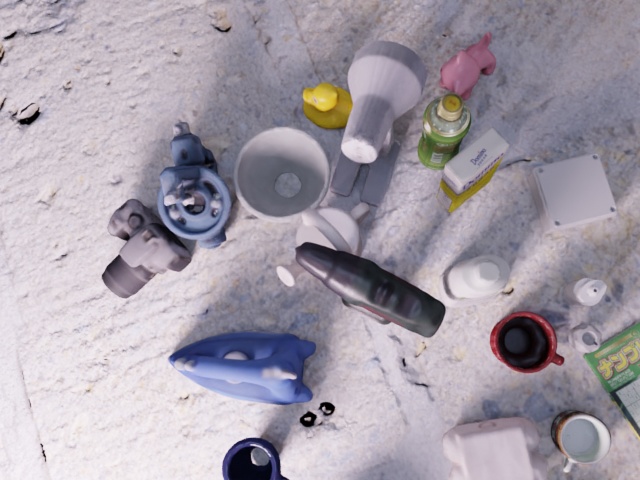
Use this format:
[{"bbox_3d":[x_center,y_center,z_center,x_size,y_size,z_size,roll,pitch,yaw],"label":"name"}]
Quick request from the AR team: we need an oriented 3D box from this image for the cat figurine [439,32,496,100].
[{"bbox_3d":[0.248,-0.293,0.964,0.067,0.118,0.128,38,86,10],"label":"cat figurine"}]

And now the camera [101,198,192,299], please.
[{"bbox_3d":[-0.318,0.022,0.978,0.137,0.101,0.143,-44,79,-2],"label":"camera"}]

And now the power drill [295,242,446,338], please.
[{"bbox_3d":[0.076,0.077,0.876,0.229,0.208,0.076,25,84,9],"label":"power drill"}]

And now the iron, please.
[{"bbox_3d":[-0.140,0.203,0.911,0.258,0.141,0.119,2,81,6],"label":"iron"}]

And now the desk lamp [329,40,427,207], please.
[{"bbox_3d":[0.087,-0.179,0.913,0.117,0.213,0.203,17,83,8],"label":"desk lamp"}]

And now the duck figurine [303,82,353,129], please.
[{"bbox_3d":[0.018,-0.241,0.995,0.104,0.086,0.077,11,82,7],"label":"duck figurine"}]

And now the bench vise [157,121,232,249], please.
[{"bbox_3d":[-0.226,-0.095,0.927,0.121,0.220,0.207,-31,79,0],"label":"bench vise"}]

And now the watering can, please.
[{"bbox_3d":[0.010,0.005,0.901,0.101,0.194,0.173,25,84,9],"label":"watering can"}]

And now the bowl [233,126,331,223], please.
[{"bbox_3d":[-0.061,-0.106,0.987,0.167,0.075,0.167,-1,81,6],"label":"bowl"}]

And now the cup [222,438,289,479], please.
[{"bbox_3d":[-0.087,0.359,0.905,0.117,0.095,0.092,23,84,9],"label":"cup"}]

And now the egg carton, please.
[{"bbox_3d":[0.268,0.334,0.886,0.150,0.069,0.107,-12,80,4],"label":"egg carton"}]
